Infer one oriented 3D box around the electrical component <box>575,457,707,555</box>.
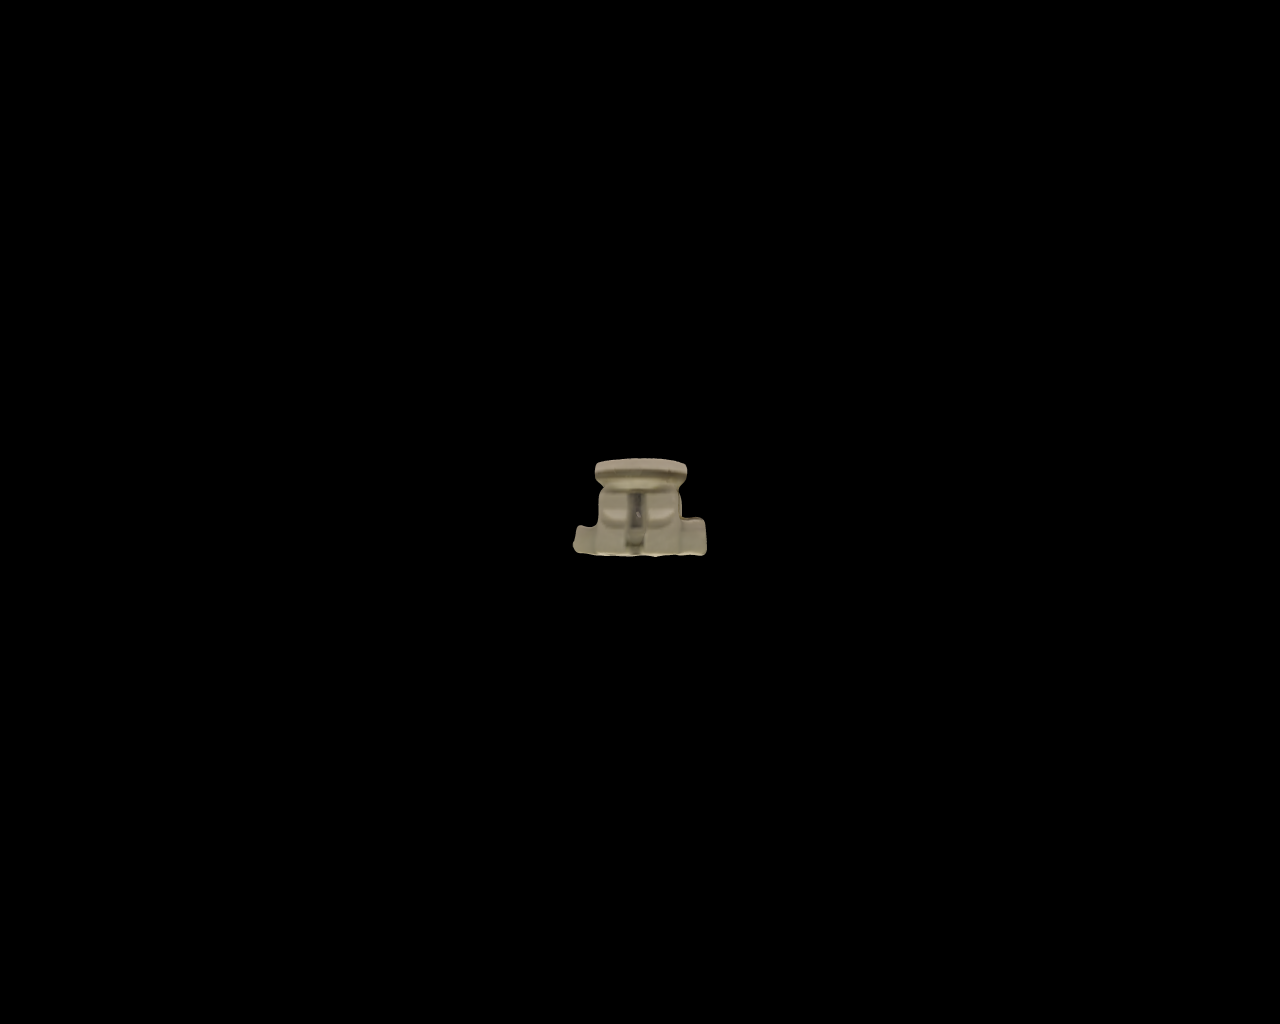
[{"bbox_3d":[0.001,-0.003,0.650,0.078,0.057,0.058,0,-4,7],"label":"electrical component"}]
